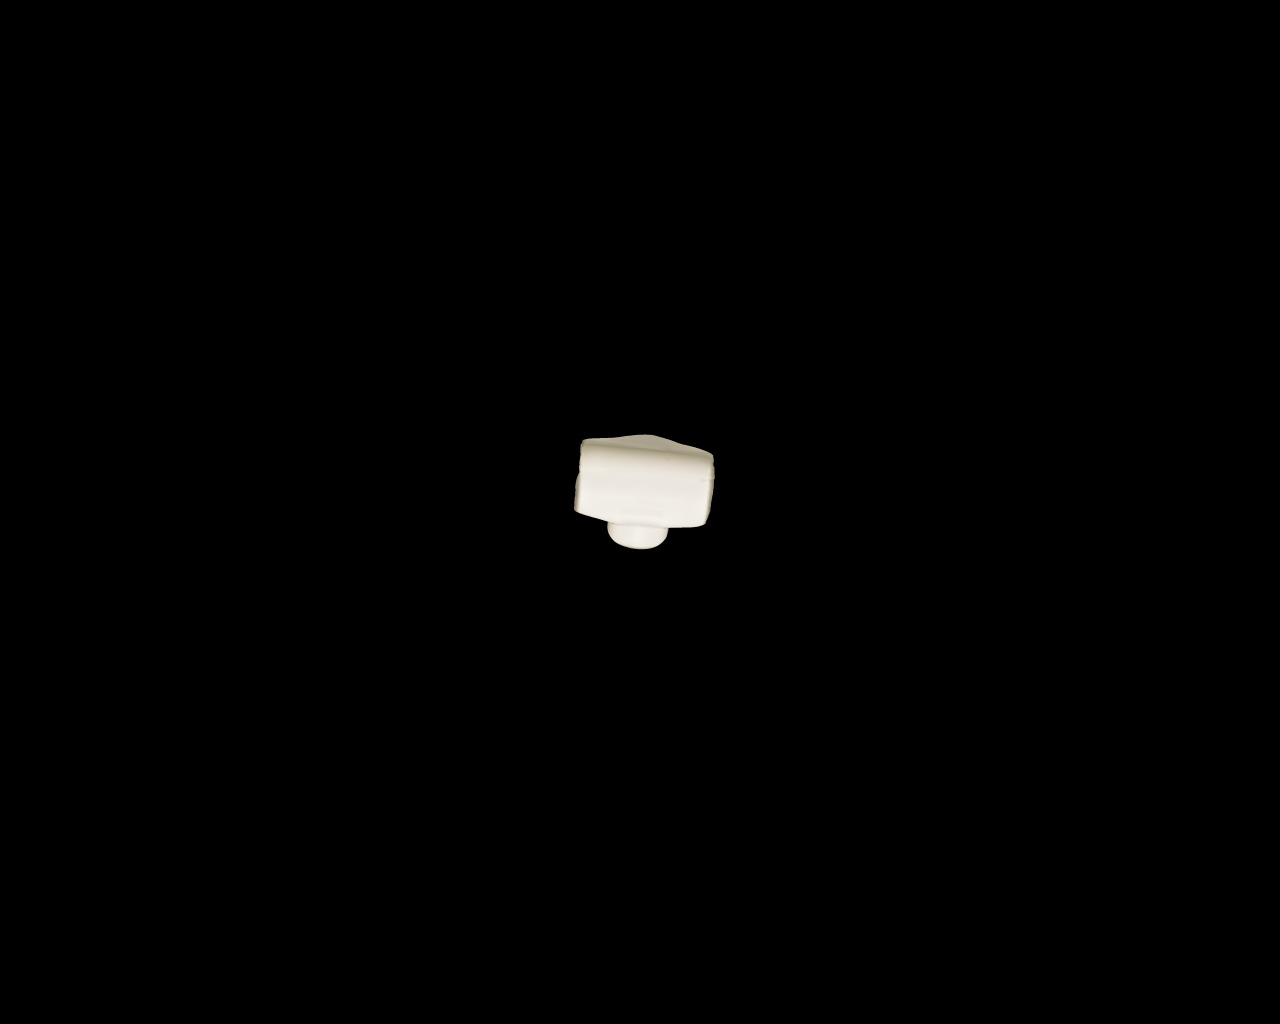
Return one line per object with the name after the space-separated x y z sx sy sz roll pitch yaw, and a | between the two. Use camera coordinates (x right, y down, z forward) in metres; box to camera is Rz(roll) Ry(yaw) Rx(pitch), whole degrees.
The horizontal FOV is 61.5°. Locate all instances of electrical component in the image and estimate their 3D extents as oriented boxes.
0.001 -0.003 0.650 0.077 0.079 0.043 5 31 -3 | electrical component
